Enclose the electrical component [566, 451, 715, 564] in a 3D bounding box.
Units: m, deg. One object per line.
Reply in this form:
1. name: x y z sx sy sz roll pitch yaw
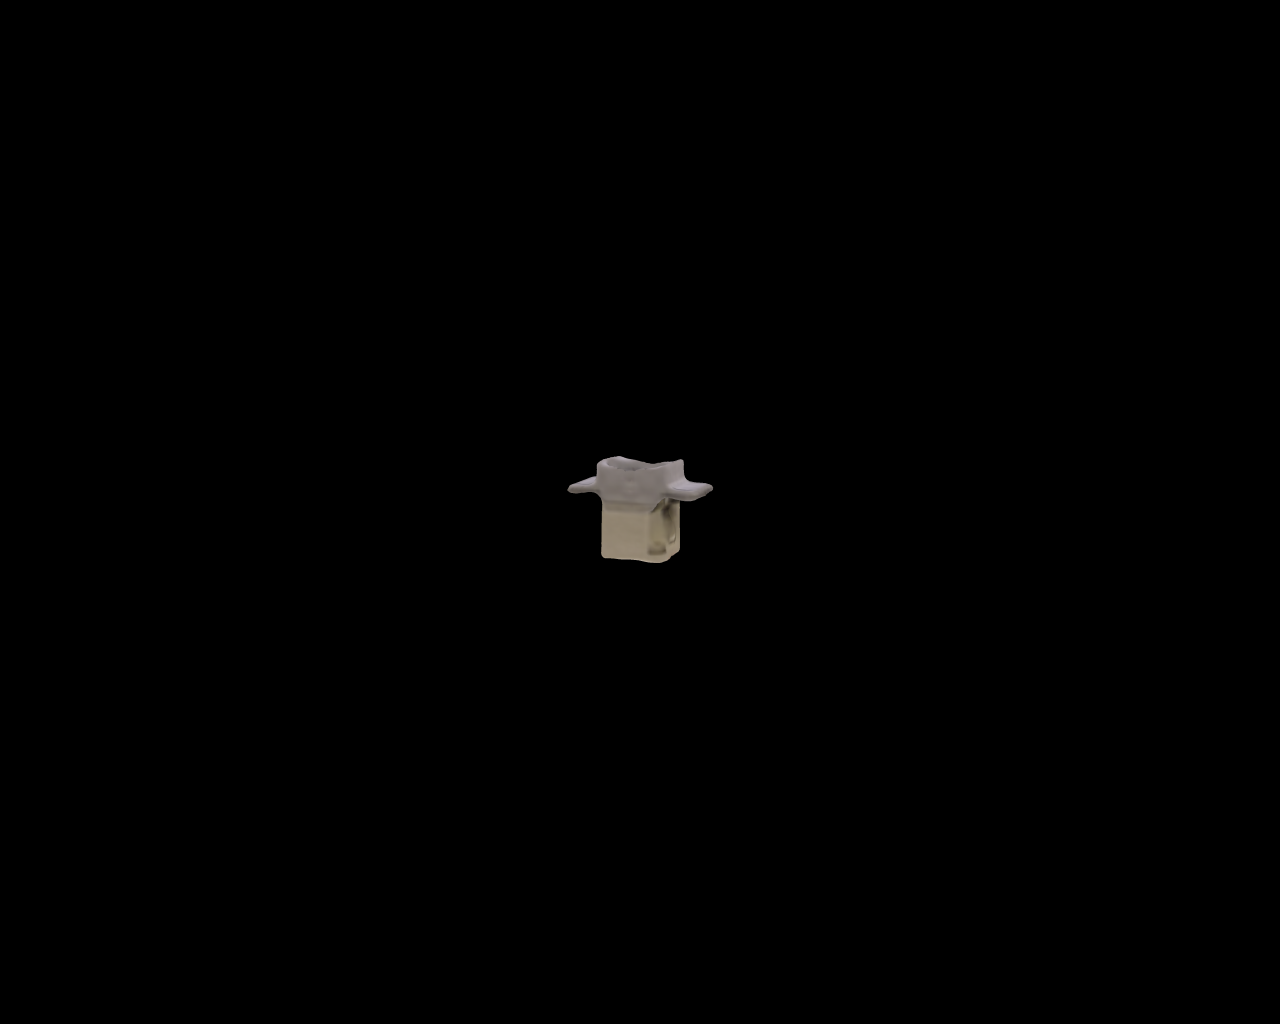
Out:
1. electrical component: 0.001 -0.003 0.650 0.081 0.063 0.042 4 12 20
